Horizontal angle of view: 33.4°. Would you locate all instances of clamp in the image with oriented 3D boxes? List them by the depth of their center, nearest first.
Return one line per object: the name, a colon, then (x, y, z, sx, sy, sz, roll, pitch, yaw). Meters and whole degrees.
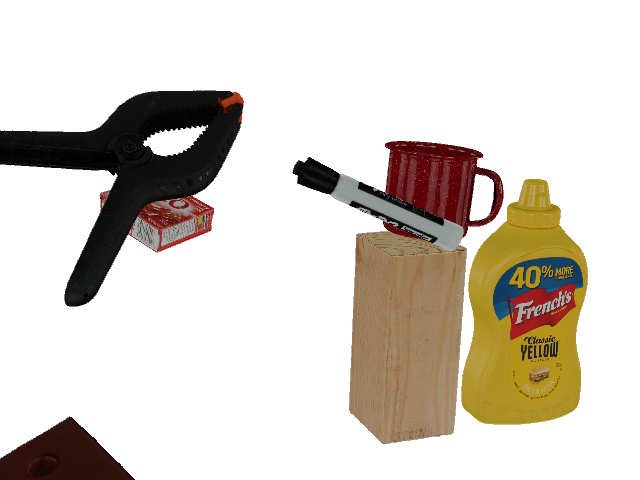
clamp: (-0.139, -0.048, 0.783, 0.209, 0.165, 0.036, -24, -25, -23)

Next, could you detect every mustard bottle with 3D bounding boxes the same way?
mustard bottle: (0.164, 0.047, 0.843, 0.096, 0.192, 0.058, -4, 15, -17)

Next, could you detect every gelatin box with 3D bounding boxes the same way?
gelatin box: (-0.162, -0.029, 1.052, 0.089, 0.030, 0.073, 30, 35, 31)

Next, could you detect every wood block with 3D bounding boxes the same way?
wood block: (0.091, 0.100, 1.139, 0.090, 0.206, 0.091, -4, 16, -21)

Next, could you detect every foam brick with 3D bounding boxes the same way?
foam brick: (-0.110, 0.130, 0.482, 0.052, 0.051, 0.078, -31, 44, -31)

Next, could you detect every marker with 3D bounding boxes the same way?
marker: (0.038, -0.024, 0.700, 0.121, 0.020, 0.020, 24, -6, -14)

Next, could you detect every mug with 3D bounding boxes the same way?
mug: (0.114, -0.045, 1.007, 0.117, 0.081, 0.093, 9, 13, 17)
